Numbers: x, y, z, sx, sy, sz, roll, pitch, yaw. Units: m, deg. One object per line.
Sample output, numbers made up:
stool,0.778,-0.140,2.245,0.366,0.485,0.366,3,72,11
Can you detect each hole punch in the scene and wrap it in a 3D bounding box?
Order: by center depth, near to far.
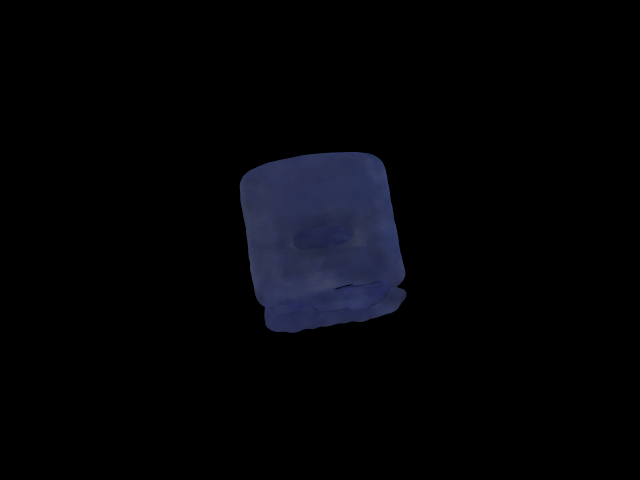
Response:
hole punch,0.004,0.001,0.400,0.109,0.091,0.101,-9,54,-7
